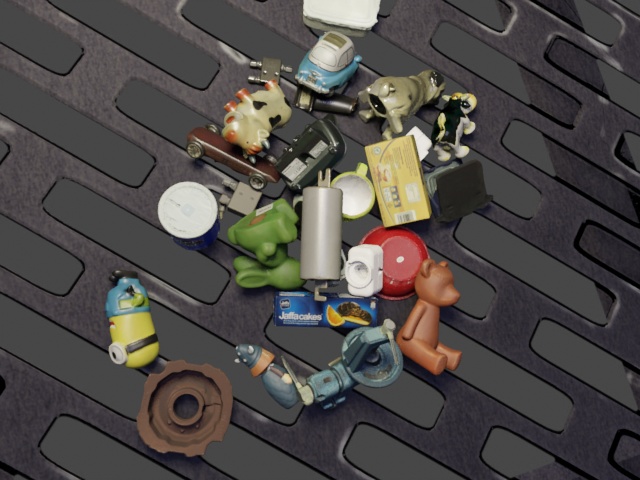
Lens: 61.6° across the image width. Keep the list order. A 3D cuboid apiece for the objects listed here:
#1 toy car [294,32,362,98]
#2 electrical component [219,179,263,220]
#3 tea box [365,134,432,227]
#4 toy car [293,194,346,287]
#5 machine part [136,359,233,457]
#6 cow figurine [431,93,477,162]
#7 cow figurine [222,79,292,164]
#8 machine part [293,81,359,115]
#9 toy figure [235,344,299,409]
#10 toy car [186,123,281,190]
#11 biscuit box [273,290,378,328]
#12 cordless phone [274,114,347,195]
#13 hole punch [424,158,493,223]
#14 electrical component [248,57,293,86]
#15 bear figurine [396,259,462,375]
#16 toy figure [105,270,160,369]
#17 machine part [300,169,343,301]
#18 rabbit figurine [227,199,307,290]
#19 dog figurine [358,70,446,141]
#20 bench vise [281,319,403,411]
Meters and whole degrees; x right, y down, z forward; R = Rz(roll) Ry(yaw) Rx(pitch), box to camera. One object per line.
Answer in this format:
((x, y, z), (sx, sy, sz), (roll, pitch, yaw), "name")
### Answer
((0.019, -0.373, 1.109), (0.109, 0.102, 0.162), (31, 49, 10), "toy car")
((-0.157, -0.071, 1.078), (0.102, 0.045, 0.078), (18, 69, -5), "electrical component")
((0.159, -0.119, 1.083), (0.098, 0.068, 0.169), (-10, 98, 17), "tea box")
((-0.002, -0.003, 1.070), (0.056, 0.073, 0.201), (-15, 81, -37), "toy car")
((-0.245, 0.306, 0.991), (0.179, 0.056, 0.179), (2, 79, -9), "machine part")
((0.282, -0.258, 1.141), (0.098, 0.068, 0.167), (40, 60, -42), "cow figurine")
((-0.123, -0.233, 1.060), (0.127, 0.085, 0.195), (51, 40, -3), "cow figurine")
((0.014, -0.299, 1.149), (0.139, 0.039, 0.084), (9, 70, -5), "machine part")
((-0.099, 0.251, 1.019), (0.064, 0.058, 0.154), (-42, 90, 8), "toy figure")
((-0.172, -0.164, 1.080), (0.202, 0.053, 0.089), (27, 38, -4), "toy car")
((0.009, 0.136, 1.051), (0.203, 0.059, 0.062), (2, 92, -7), "biscuit box")
((-0.019, -0.188, 1.082), (0.088, 0.184, 0.146), (39, 114, -19), "cordless phone")
((0.280, -0.108, 1.137), (0.142, 0.092, 0.115), (-23, 114, -14), "hole punch")
((-0.106, -0.355, 1.149), (0.094, 0.021, 0.063), (6, 79, -8), "electrical component")
((0.229, 0.142, 1.041), (0.132, 0.120, 0.195), (26, 96, 34), "bear figurine")
((-0.348, 0.147, 0.993), (0.089, 0.082, 0.180), (-6, 78, -7), "toy figure")
((0.003, -0.010, 0.988), (0.079, 0.079, 0.243), (2, 86, -8), "machine part")
((-0.092, 0.034, 1.028), (0.159, 0.121, 0.170), (-26, 113, 1), "rabbit figurine")
((0.186, -0.312, 1.110), (0.190, 0.172, 0.121), (-40, 89, -8), "dog figurine")
((0.065, 0.217, 0.970), (0.224, 0.240, 0.129), (-6, 55, -23), "bench vise")
